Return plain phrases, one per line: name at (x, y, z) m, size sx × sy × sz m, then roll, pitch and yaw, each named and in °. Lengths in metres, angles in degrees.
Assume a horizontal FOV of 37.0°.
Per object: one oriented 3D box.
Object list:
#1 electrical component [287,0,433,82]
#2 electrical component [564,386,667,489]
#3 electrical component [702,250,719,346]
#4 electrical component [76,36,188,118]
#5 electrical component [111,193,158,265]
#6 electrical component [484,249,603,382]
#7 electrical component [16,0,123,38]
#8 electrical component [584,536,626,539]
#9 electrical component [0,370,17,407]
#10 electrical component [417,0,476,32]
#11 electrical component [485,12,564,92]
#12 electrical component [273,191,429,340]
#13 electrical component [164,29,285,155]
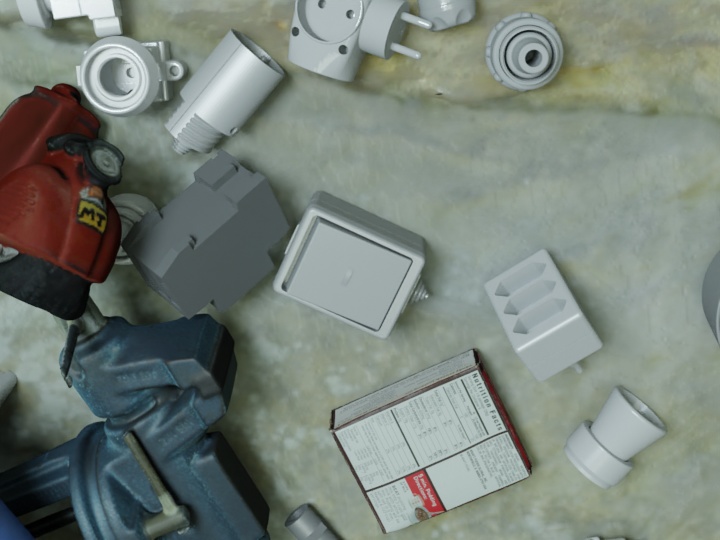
electrical component at (0.004, -0.151, 0.648) m, size 0.079 × 0.044 × 0.077 m, roll 23°, pitch 106°, yaw 12°
electrical component at (0.170, 0.112, 0.718) m, size 0.045 × 0.045 × 0.055 m, roll 37°, pitch 104°, yaw -8°
electrical component at (0.266, 0.020, 0.678) m, size 0.099 × 0.064 × 0.099 m, roll 1°, pitch 106°, yaw 2°
electrical component at (-0.144, -0.120, 0.662) m, size 0.066 × 0.055 × 0.048 m, roll -2°, pitch 105°, yaw 3°
electrical component at (-0.151, -0.024, 0.685) m, size 0.043 × 0.062 × 0.043 m, roll 1°, pitch 105°, yaw 3°
electrical component at (0.125, 0.039, 0.693) m, size 0.047 × 0.065 × 0.076 m, roll -32°, pitch 131°, yaw 11°
electrical component at (-0.179, -0.173, 0.654) m, size 0.055 × 0.048 × 0.066 m, roll -8°, pitch 105°, yaw -3°
electrical component at (0.185, 0.207, 0.744) m, size 0.062 × 0.048 × 0.048 m, roll -7°, pitch 105°, yaw -3°
electrical component at (-0.284, 0.103, 0.729) m, size 0.050 × 0.055 × 0.089 m, roll 36°, pitch 104°, yaw -7°
electrical component at (0.048, -0.177, 0.648) m, size 0.035 × 0.035 × 0.061 m, roll -15°, pitch 103°, yaw 6°
electrical component at (0.101, -0.129, 0.645) m, size 0.048 × 0.062 × 0.048 m, roll 1°, pitch 105°, yaw 2°
electrical component at (0.000, 0.000, 0.686) m, size 0.096 × 0.061 × 0.061 m, roll 24°, pitch 105°, yaw -4°
electrical component at (-0.089, -0.105, 0.670) m, size 0.043 × 0.043 × 0.081 m, roll 40°, pitch 103°, yaw -8°
